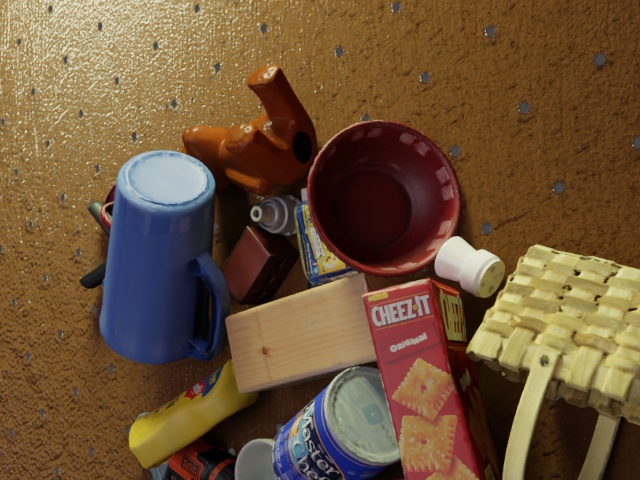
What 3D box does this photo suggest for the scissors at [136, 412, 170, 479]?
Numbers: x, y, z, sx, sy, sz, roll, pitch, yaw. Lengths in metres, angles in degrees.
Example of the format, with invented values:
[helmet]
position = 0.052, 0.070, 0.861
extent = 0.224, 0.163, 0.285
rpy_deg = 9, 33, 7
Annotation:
[scissors]
position = -0.217, 0.312, 1.387
extent = 0.096, 0.016, 0.202
rpy_deg = 17, 100, 41

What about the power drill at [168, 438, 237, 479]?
[power drill]
position = -0.139, 0.345, 1.293
extent = 0.185, 0.057, 0.188
rpy_deg = 26, 103, 42

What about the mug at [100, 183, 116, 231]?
[mug]
position = -0.217, -0.033, 1.331
extent = 0.081, 0.117, 0.093
rpy_deg = 50, 132, 24

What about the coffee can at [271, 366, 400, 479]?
[coffee can]
position = 0.023, 0.204, 1.098
extent = 0.141, 0.102, 0.103
rpy_deg = -50, 58, 50

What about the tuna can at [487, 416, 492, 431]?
[tuna can]
position = 0.130, 0.196, 1.076
extent = 0.086, 0.033, 0.086
rpy_deg = -1, 89, 41

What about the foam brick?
[foam brick]
position = -0.071, 0.029, 1.242
extent = 0.051, 0.052, 0.078
rpy_deg = 48, 120, 31

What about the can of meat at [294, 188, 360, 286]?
[can of meat]
position = 0.022, -0.005, 1.158
extent = 0.084, 0.057, 0.102
rpy_deg = -17, 78, 41

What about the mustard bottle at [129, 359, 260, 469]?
[mustard bottle]
position = -0.132, 0.193, 1.256
extent = 0.192, 0.096, 0.058
rpy_deg = -34, 96, 10

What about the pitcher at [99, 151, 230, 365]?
[pitcher]
position = -0.176, 0.025, 1.229
extent = 0.145, 0.149, 0.243
rpy_deg = -99, 16, -46

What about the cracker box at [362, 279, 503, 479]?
[cracker box]
position = 0.110, 0.149, 0.966
extent = 0.072, 0.164, 0.214
rpy_deg = -15, 80, 13

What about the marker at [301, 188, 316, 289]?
[marker]
position = -0.008, 0.002, 1.209
extent = 0.020, 0.020, 0.121
rpy_deg = -8, 84, 41

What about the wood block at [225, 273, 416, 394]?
[wood block]
position = 0.005, 0.100, 1.150
extent = 0.207, 0.090, 0.091
rpy_deg = -19, 78, 39

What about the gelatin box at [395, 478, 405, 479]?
[gelatin box]
position = 0.060, 0.272, 1.098
extent = 0.073, 0.089, 0.030
rpy_deg = -37, 65, 34

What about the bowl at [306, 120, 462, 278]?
[bowl]
position = 0.060, -0.038, 1.090
extent = 0.055, 0.162, 0.162
rpy_deg = 137, 124, -74

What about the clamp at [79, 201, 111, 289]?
[clamp]
position = -0.261, 0.005, 1.416
extent = 0.172, 0.039, 0.120
rpy_deg = -2, 93, 38
